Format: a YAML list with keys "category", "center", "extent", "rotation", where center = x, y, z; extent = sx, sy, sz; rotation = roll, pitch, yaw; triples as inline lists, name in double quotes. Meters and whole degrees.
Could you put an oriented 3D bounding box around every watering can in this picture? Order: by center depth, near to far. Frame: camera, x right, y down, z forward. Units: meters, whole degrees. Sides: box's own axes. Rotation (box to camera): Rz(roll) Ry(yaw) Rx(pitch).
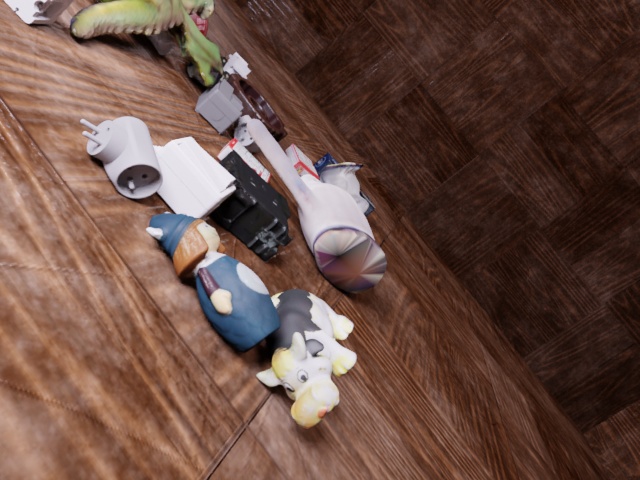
- category: "watering can"
  center: [0.003, -0.044, 0.868]
  extent: [0.342, 0.103, 0.229]
  rotation: [42, 17, -37]

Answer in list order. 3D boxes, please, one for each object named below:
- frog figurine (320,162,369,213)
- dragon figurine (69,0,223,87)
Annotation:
- category: "frog figurine"
  center: [0.062, -0.115, 1.315]
  extent: [0.137, 0.122, 0.159]
  rotation: [-20, 108, -85]
- category: "dragon figurine"
  center: [-0.244, -0.351, 0.837]
  extent: [0.240, 0.121, 0.421]
  rotation: [37, 37, -34]
